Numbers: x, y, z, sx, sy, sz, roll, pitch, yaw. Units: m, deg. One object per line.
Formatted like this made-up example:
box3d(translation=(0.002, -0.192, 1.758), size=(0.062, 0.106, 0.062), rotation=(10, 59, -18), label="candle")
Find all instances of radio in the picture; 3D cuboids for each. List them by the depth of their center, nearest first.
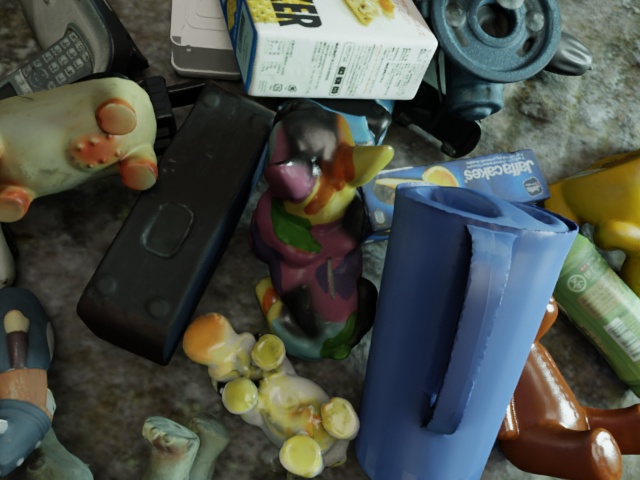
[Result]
box3d(translation=(-0.114, -0.014, 0.464), size=(0.073, 0.131, 0.229), rotation=(24, 70, -5), label="radio")

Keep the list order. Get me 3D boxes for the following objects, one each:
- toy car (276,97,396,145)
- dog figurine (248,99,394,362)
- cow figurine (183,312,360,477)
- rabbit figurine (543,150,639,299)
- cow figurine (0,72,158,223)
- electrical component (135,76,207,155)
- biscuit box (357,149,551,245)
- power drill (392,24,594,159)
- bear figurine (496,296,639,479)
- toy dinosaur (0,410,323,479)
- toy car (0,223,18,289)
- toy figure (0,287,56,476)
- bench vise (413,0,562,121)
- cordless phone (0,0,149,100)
box3d(translation=(0.014, -0.126, 0.538), size=(0.109, 0.102, 0.162), rotation=(22, 49, -1), label="toy car")
box3d(translation=(-0.001, -0.001, 0.438), size=(0.108, 0.219, 0.191), rotation=(-10, 75, -10), label="dog figurine")
box3d(translation=(-0.043, 0.129, 0.465), size=(0.167, 0.098, 0.068), rotation=(37, 74, 22), label="cow figurine")
box3d(translation=(0.345, -0.007, 0.556), size=(0.122, 0.162, 0.173), rotation=(-20, 96, -28), label="rabbit figurine")
box3d(translation=(-0.222, -0.077, 0.408), size=(0.195, 0.085, 0.127), rotation=(-15, 38, -1), label="cow figurine")
box3d(translation=(-0.159, -0.118, 0.520), size=(0.119, 0.075, 0.048), rotation=(-14, 76, -18), label="electrical component")
box3d(translation=(0.132, -0.046, 0.558), size=(0.203, 0.063, 0.059), rotation=(-11, 77, -14), label="biscuit box")
box3d(translation=(0.183, -0.196, 0.606), size=(0.232, 0.086, 0.207), rotation=(31, 74, 1), label="power drill")
box3d(translation=(0.204, 0.106, 0.496), size=(0.120, 0.132, 0.196), rotation=(-1, 76, -38), label="bear figurine")
box3d(translation=(-0.077, 0.257, 0.403), size=(0.405, 0.131, 0.192), rotation=(33, 83, -5), label="toy dinosaur")
box3d(translation=(-0.326, -0.042, 0.462), size=(0.073, 0.056, 0.201), rotation=(-22, 88, -16), label="toy car")
box3d(translation=(-0.237, 0.105, 0.416), size=(0.058, 0.064, 0.155), rotation=(-19, 51, -15), label="toy figure")
box3d(translation=(0.157, -0.230, 0.461), size=(0.129, 0.240, 0.223), rotation=(11, 82, -9), label="bench vise")
box3d(translation=(-0.278, -0.177, 0.519), size=(0.184, 0.088, 0.146), rotation=(-34, 83, 1), label="cordless phone")
